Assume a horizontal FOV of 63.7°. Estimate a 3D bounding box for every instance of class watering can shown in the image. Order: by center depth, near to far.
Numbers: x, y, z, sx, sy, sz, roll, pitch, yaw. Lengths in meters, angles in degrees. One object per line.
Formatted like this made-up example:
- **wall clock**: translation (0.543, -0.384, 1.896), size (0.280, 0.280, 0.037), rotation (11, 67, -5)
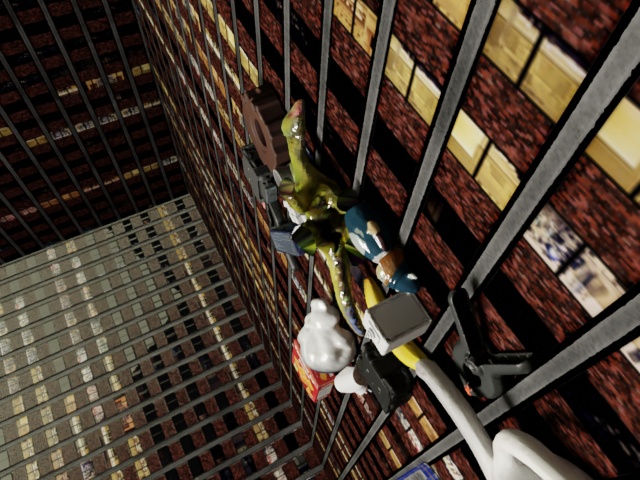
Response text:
- **watering can**: translation (0.233, 0.292, 0.581), size (0.352, 0.105, 0.220), rotation (39, 149, 57)

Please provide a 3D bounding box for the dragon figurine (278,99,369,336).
- **dragon figurine**: translation (0.003, -0.047, 0.935), size (0.247, 0.122, 0.403), rotation (-107, 3, -66)

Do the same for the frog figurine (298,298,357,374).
- **frog figurine**: translation (0.015, 0.219, 1.184), size (0.137, 0.124, 0.157), rotation (7, 115, 33)
